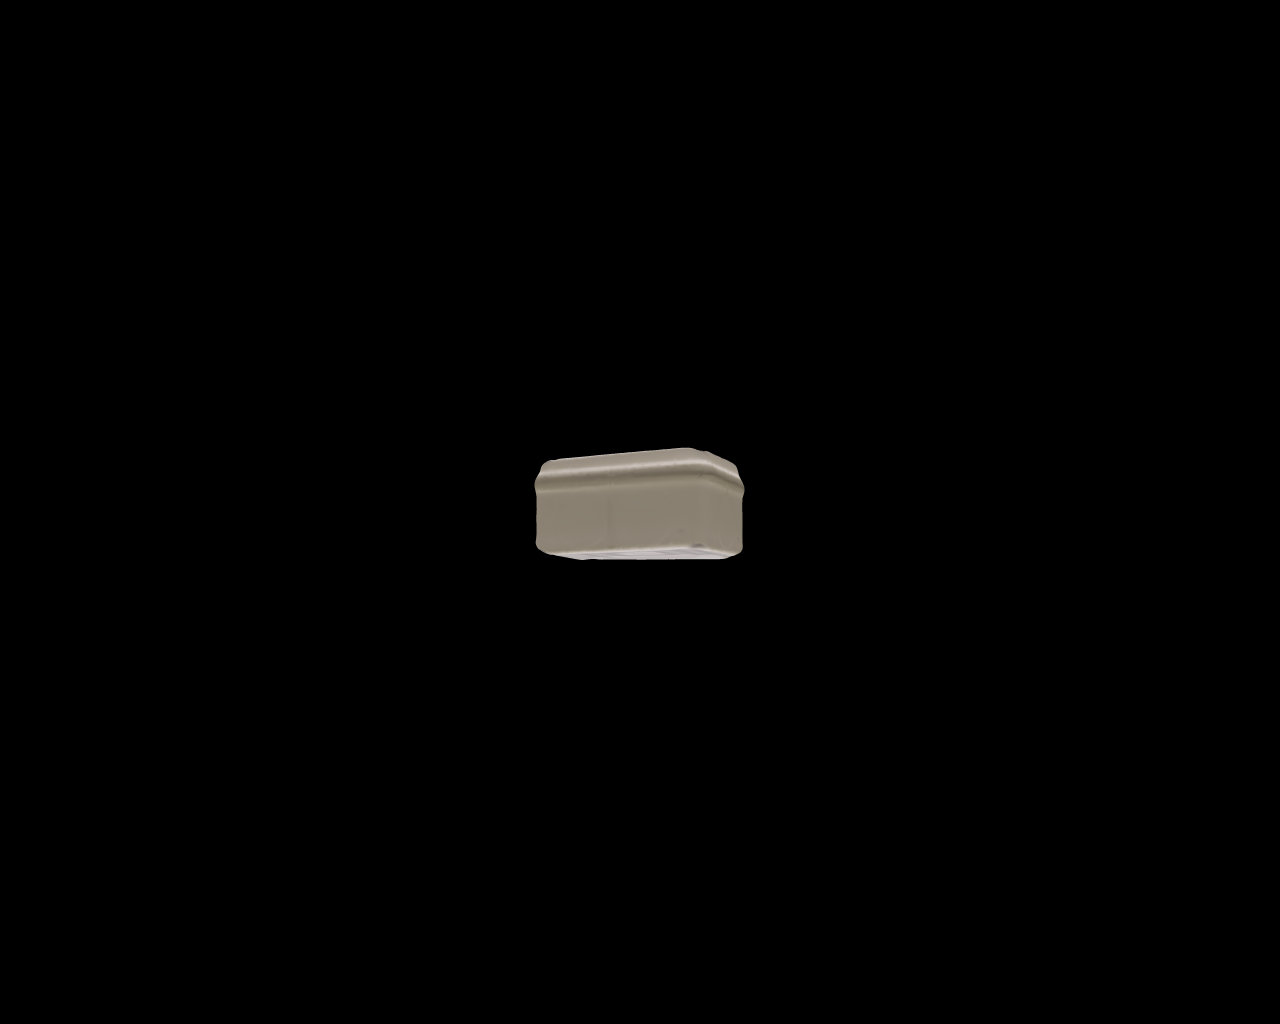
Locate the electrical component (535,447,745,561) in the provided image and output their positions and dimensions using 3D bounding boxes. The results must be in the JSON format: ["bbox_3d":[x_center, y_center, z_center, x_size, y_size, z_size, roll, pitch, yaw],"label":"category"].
[{"bbox_3d":[0.001,-0.003,0.650,0.113,0.057,0.078,-3,-7,22],"label":"electrical component"}]
